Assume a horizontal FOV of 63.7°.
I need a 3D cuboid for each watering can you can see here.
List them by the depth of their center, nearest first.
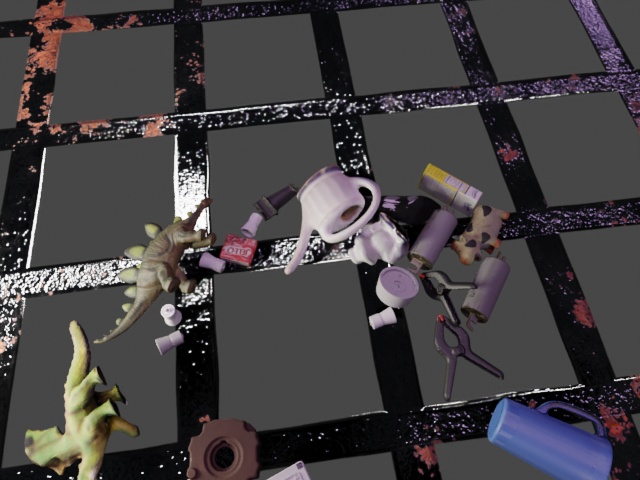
[{"bbox_3d":[0.004,-0.073,1.450,0.347,0.228,0.102,-36,-35,3],"label":"watering can"}]

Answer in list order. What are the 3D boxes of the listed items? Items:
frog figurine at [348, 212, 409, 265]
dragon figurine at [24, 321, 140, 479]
[{"bbox_3d":[0.164,0.017,1.432,0.158,0.138,0.123,-46,-7,18],"label":"frog figurine"},{"bbox_3d":[-0.578,0.416,1.194,0.244,0.416,0.120,-35,-23,-9],"label":"dragon figurine"}]
